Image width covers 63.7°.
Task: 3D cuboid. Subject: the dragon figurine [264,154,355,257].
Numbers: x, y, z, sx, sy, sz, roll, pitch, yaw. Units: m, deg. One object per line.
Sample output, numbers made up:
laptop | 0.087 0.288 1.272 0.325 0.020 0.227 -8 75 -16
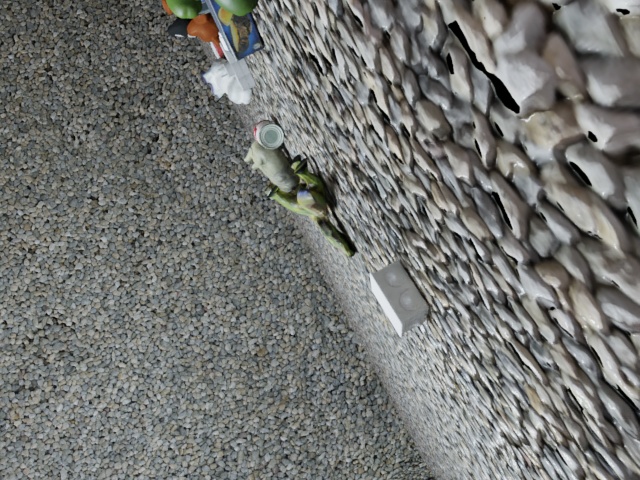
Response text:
dragon figurine | 0.003 -0.057 1.132 0.240 0.122 0.415 45 -176 -20

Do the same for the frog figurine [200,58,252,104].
frog figurine | -0.266 -0.487 1.583 0.160 0.125 0.134 17 141 28
